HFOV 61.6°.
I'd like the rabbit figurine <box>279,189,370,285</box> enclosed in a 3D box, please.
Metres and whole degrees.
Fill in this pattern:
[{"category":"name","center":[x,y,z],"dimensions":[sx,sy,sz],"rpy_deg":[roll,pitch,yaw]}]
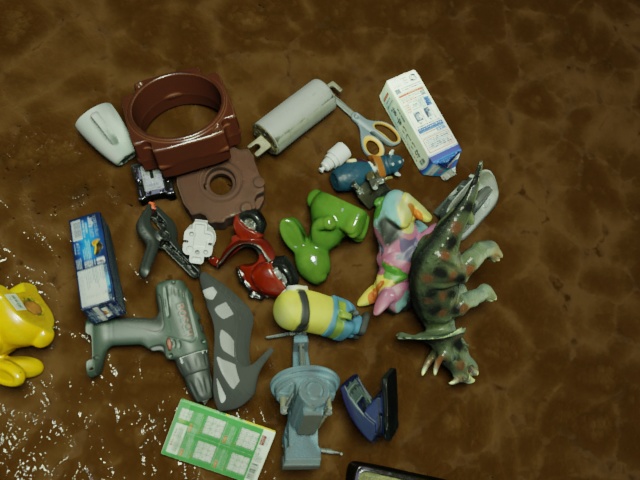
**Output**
[{"category":"rabbit figurine","center":[-0.002,-0.003,1.034],"dimensions":[0.159,0.121,0.170],"rpy_deg":[26,90,3]}]

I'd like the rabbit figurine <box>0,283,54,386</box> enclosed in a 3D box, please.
[{"category":"rabbit figurine","center":[-0.551,0.178,0.935],"dimensions":[0.173,0.122,0.162],"rpy_deg":[-38,94,0]}]

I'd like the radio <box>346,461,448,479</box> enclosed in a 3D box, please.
[{"category":"radio","center":[0.155,0.485,0.959],"dimensions":[0.230,0.073,0.131],"rpy_deg":[14,76,-3]}]

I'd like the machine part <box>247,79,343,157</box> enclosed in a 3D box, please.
[{"category":"machine part","center":[-0.051,-0.252,1.095],"dimensions":[0.243,0.079,0.079],"rpy_deg":[-42,86,-18]}]

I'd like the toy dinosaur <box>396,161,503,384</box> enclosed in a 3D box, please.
[{"category":"toy dinosaur","center":[0.220,0.070,0.967],"dimensions":[0.192,0.131,0.404],"rpy_deg":[-27,121,-28]}]

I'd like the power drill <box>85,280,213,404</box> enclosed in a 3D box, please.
[{"category":"power drill","center":[-0.308,0.193,0.965],"dimensions":[0.207,0.086,0.232],"rpy_deg":[-9,77,-5]}]

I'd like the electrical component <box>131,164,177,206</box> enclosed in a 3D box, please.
[{"category":"electrical component","center":[-0.327,-0.132,1.053],"dimensions":[0.075,0.048,0.119],"rpy_deg":[-10,80,-10]}]

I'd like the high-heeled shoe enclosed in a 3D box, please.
[{"category":"high-heeled shoe","center":[-0.186,0.183,0.984],"dimensions":[0.145,0.086,0.249],"rpy_deg":[-46,61,3]}]

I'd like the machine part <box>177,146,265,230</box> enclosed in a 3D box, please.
[{"category":"machine part","center":[-0.196,-0.109,1.060],"dimensions":[0.179,0.056,0.179],"rpy_deg":[1,76,-6]}]

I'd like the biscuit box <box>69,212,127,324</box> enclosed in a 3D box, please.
[{"category":"biscuit box","center":[-0.399,0.046,0.959],"dimensions":[0.059,0.062,0.203],"rpy_deg":[-18,57,-9]}]

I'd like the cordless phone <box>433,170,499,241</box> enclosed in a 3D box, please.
[{"category":"cordless phone","center":[0.310,-0.087,1.054],"dimensions":[0.089,0.184,0.146],"rpy_deg":[43,76,8]}]

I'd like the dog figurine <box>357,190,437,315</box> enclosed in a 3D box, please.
[{"category":"dog figurine","center":[0.137,0.036,1.034],"dimensions":[0.191,0.109,0.219],"rpy_deg":[40,80,-24]}]

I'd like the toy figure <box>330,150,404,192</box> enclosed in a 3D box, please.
[{"category":"toy figure","center":[0.098,-0.144,1.105],"dimensions":[0.154,0.064,0.058],"rpy_deg":[-19,42,-16]}]

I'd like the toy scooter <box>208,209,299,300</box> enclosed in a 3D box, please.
[{"category":"toy scooter","center":[-0.133,0.043,1.022],"dimensions":[0.135,0.075,0.183],"rpy_deg":[-31,95,9]}]

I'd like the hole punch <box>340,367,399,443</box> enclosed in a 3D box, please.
[{"category":"hole punch","center":[0.093,0.297,0.971],"dimensions":[0.092,0.142,0.115],"rpy_deg":[-6,85,13]}]

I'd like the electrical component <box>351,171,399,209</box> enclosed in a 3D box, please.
[{"category":"electrical component","center":[0.115,-0.098,1.078],"dimensions":[0.078,0.102,0.045],"rpy_deg":[-36,51,3]}]

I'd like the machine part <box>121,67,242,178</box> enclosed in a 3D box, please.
[{"category":"machine part","center":[-0.265,-0.231,1.031],"dimensions":[0.201,0.087,0.201],"rpy_deg":[-19,59,-9]}]

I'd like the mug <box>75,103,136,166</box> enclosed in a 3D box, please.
[{"category":"mug","center":[-0.403,-0.201,1.034],"dimensions":[0.081,0.109,0.107],"rpy_deg":[-40,98,-19]}]

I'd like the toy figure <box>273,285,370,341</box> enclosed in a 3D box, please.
[{"category":"toy figure","center":[0.003,0.138,0.984],"dimensions":[0.180,0.089,0.082],"rpy_deg":[23,113,-16]}]

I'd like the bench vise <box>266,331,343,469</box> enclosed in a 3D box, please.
[{"category":"bench vise","center":[-0.030,0.269,0.952],"dimensions":[0.129,0.223,0.241],"rpy_deg":[-4,46,-3]}]
